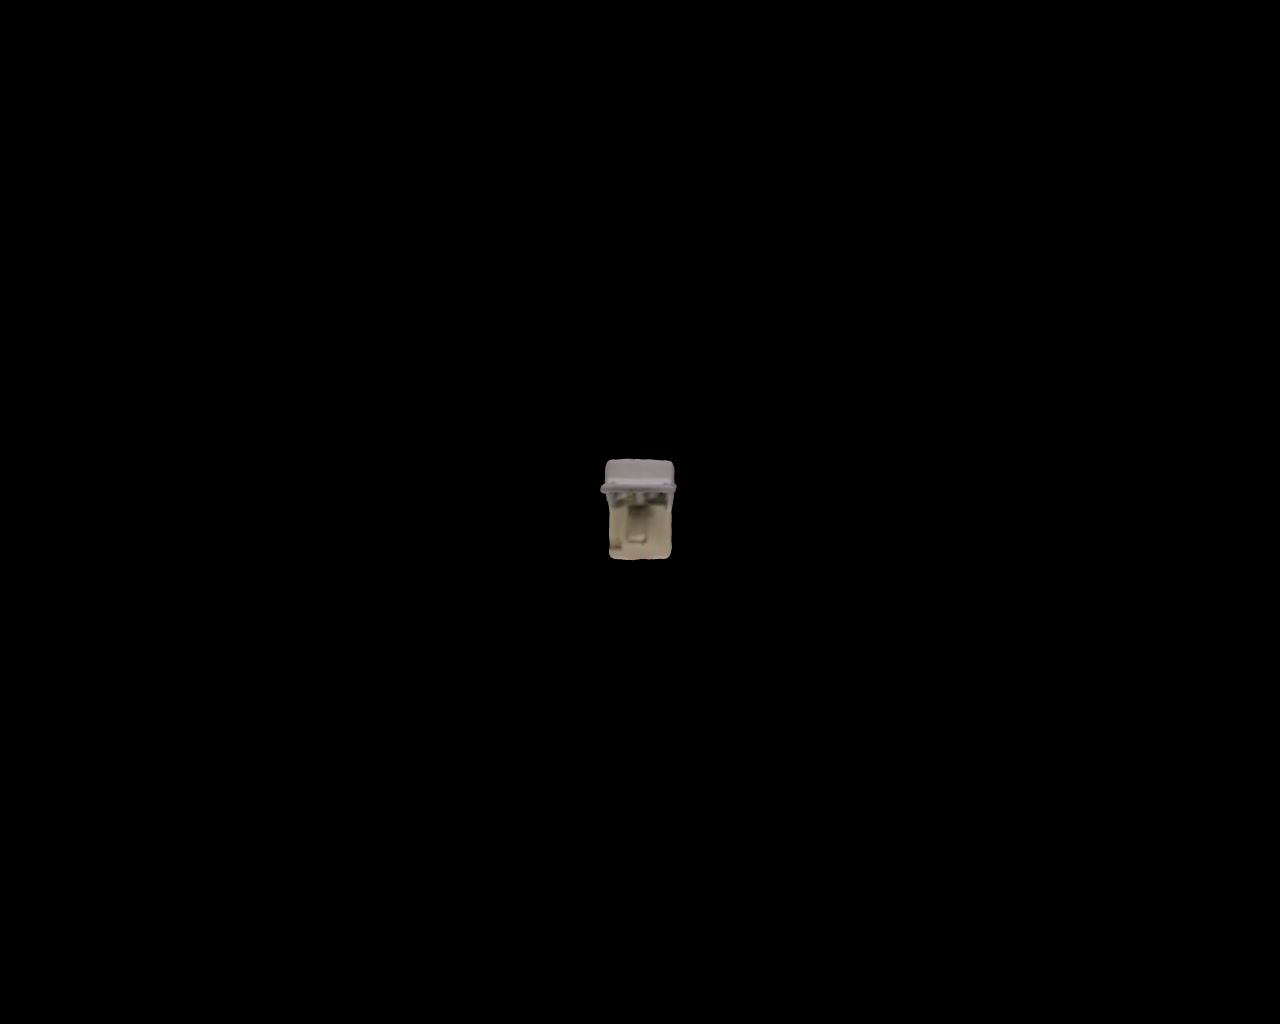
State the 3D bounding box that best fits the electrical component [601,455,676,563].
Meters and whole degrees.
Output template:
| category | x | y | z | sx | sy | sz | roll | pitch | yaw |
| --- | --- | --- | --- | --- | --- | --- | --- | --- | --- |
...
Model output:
| category | x | y | z | sx | sy | sz | roll | pitch | yaw |
| --- | --- | --- | --- | --- | --- | --- | --- | --- | --- |
| electrical component | 0.001 | -0.003 | 0.650 | 0.042 | 0.063 | 0.081 | 0 | 2 | 4 |
